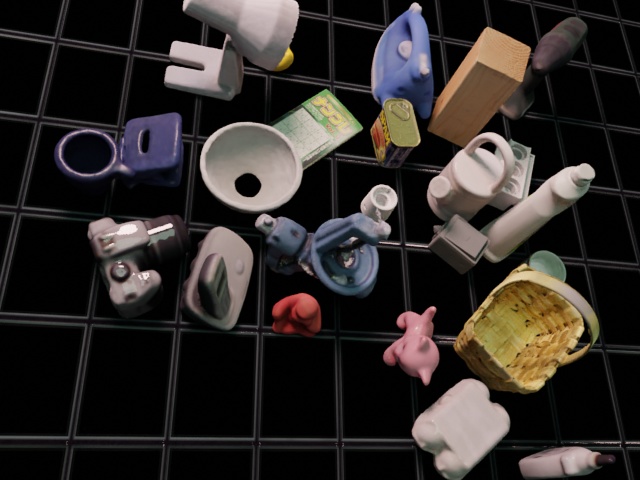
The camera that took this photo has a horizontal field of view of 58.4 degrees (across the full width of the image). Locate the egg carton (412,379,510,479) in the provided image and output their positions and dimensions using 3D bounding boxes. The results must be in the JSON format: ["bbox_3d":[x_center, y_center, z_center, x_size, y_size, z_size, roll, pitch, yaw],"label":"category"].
[{"bbox_3d":[0.216,0.286,0.876,0.150,0.069,0.107,-33,79,-25],"label":"egg carton"}]

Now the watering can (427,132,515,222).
[{"bbox_3d":[0.265,-0.106,0.991,0.101,0.194,0.173,42,63,5],"label":"watering can"}]

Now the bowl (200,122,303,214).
[{"bbox_3d":[-0.117,-0.108,0.953,0.168,0.074,0.167,6,66,-13],"label":"bowl"}]

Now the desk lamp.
[{"bbox_3d":[-0.153,-0.335,0.964,0.203,0.213,0.118,8,65,-12],"label":"desk lamp"}]

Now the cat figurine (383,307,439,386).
[{"bbox_3d":[0.153,0.162,0.885,0.067,0.117,0.128,26,63,-3],"label":"cat figurine"}]

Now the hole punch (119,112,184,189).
[{"bbox_3d":[-0.270,-0.145,0.917,0.101,0.091,0.108,3,66,-14],"label":"hole punch"}]

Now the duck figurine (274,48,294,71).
[{"bbox_3d":[-0.091,-0.375,1.071,0.104,0.086,0.078,41,63,5],"label":"duck figurine"}]

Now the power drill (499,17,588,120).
[{"bbox_3d":[0.432,-0.336,1.130,0.075,0.208,0.230,41,63,5],"label":"power drill"}]

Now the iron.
[{"bbox_3d":[0.173,-0.370,1.111,0.119,0.141,0.258,5,66,-13],"label":"iron"}]

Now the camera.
[{"bbox_3d":[-0.257,0.021,0.843,0.137,0.100,0.143,-21,74,-23],"label":"camera"}]

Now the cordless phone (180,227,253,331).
[{"bbox_3d":[-0.141,0.040,0.819,0.094,0.185,0.147,14,64,-9],"label":"cordless phone"}]

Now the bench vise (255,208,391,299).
[{"bbox_3d":[0.007,0.014,0.852,0.208,0.219,0.121,7,65,-12],"label":"bench vise"}]

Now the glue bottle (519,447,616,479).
[{"bbox_3d":[0.370,0.328,0.842,0.078,0.173,0.037,-9,70,-19],"label":"glue bottle"}]

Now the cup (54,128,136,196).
[{"bbox_3d":[-0.338,-0.105,0.879,0.118,0.095,0.092,20,63,-6],"label":"cup"}]

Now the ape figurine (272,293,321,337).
[{"bbox_3d":[-0.028,0.111,0.872,0.078,0.092,0.076,43,63,6],"label":"ape figurine"}]
